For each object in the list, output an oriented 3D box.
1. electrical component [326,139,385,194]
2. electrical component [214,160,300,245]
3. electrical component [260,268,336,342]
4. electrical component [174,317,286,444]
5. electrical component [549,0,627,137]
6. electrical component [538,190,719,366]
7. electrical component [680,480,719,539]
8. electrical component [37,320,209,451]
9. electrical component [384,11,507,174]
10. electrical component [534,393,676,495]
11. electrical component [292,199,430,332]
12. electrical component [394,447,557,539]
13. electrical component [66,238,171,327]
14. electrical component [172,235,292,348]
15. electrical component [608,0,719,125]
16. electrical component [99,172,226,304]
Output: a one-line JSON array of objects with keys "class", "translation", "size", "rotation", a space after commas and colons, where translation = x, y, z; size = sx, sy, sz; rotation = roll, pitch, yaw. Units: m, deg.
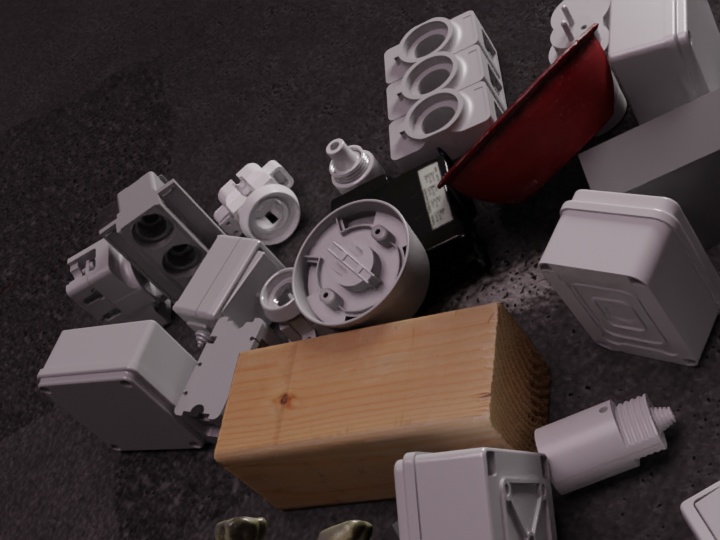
[{"class": "electrical component", "translation": [-0.006, -0.087, 0.933], "size": [0.043, 0.062, 0.043], "rotation": [-21, 45, 22]}, {"class": "electrical component", "translation": [-0.089, -0.057, 0.973], "size": [0.078, 0.058, 0.057], "rotation": [-43, 38, -3]}, {"class": "electrical component", "translation": [-0.048, 0.031, 0.866], "size": [0.048, 0.055, 0.066], "rotation": [-27, 42, 15]}, {"class": "electrical component", "translation": [-0.095, 0.090, 0.849], "size": [0.050, 0.055, 0.089], "rotation": [0, 55, 37]}, {"class": "electrical component", "translation": [0.177, -0.179, 0.865], "size": [0.052, 0.073, 0.138], "rotation": [-14, 47, 28]}, {"class": "electrical component", "translation": [0.173, 0.005, 0.676], "size": [0.078, 0.113, 0.057], "rotation": [10, 65, 42]}, {"class": "electrical component", "translation": [0.216, 0.139, 0.564], "size": [0.096, 0.061, 0.061], "rotation": [-33, 41, 9]}, {"class": "electrical component", "translation": [-0.183, 0.096, 0.871], "size": [0.109, 0.108, 0.056], "rotation": [-8, 48, 32]}, {"class": "electrical component", "translation": [0.073, -0.146, 0.924], "size": [0.089, 0.061, 0.150], "rotation": [-22, 44, 21]}, {"class": "electrical component", "translation": [0.153, 0.103, 0.657], "size": [0.081, 0.043, 0.043], "rotation": [-25, 43, 17]}, {"class": "electrical component", "translation": [0.000, 0.000, 0.768], "size": [0.099, 0.064, 0.099], "rotation": [-9, 67, 23]}, {"class": "electrical component", "translation": [0.070, 0.156, 0.600], "size": [0.056, 0.109, 0.108], "rotation": [-12, 74, 26]}, {"class": "electrical component", "translation": [-0.215, 0.017, 0.978], "size": [0.056, 0.089, 0.050], "rotation": [-28, 42, 14]}, {"class": "electrical component", "translation": [-0.106, 0.026, 0.908], "size": [0.061, 0.061, 0.096], "rotation": [8, 60, 41]}, {"class": "electrical component", "translation": [0.225, -0.159, 0.784], "size": [0.056, 0.108, 0.108], "rotation": [-12, 48, 29]}, {"class": "electrical component", "translation": [-0.160, -0.024, 0.949], "size": [0.079, 0.121, 0.063], "rotation": [-34, 39, 8]}]
